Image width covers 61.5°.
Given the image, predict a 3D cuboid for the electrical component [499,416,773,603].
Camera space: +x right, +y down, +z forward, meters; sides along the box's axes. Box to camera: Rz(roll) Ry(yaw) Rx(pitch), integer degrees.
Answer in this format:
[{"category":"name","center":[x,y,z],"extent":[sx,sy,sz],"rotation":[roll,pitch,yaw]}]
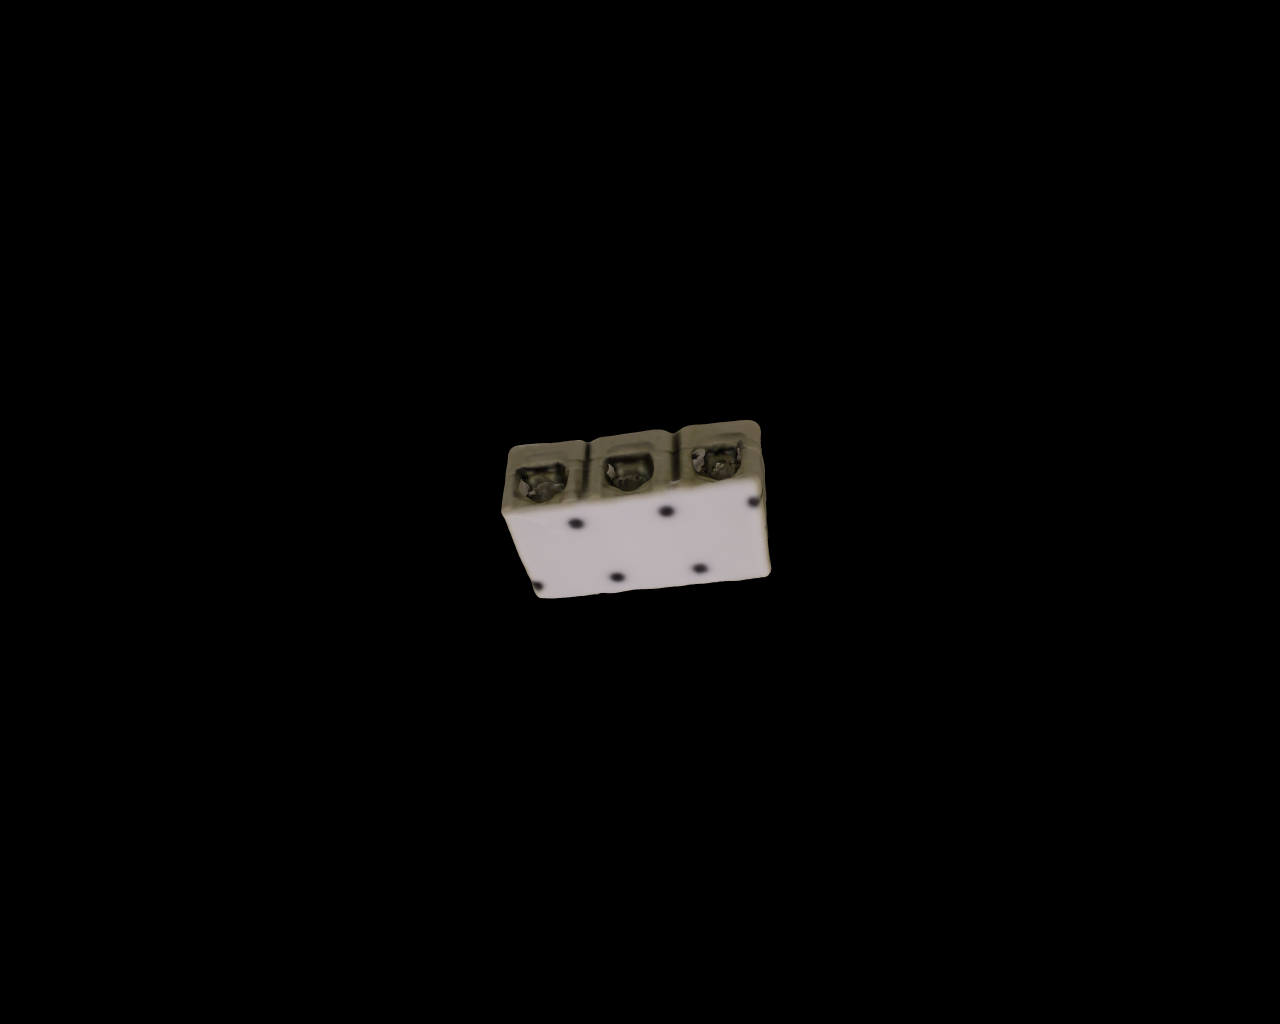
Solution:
[{"category":"electrical component","center":[0.001,-0.003,0.650],"extent":[0.150,0.062,0.089],"rotation":[-6,-43,7]}]
